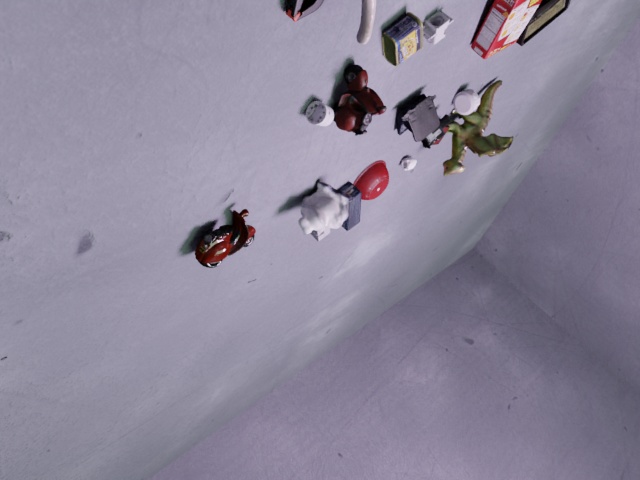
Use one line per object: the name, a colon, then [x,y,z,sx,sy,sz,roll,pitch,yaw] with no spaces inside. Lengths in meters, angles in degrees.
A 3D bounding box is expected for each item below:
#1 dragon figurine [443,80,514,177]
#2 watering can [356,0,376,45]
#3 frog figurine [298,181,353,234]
dragon figurine: [0.569,-0.383,1.816,0.411,0.246,0.120,-42,152,-1]
watering can: [0.099,-0.526,0.886,0.225,0.105,0.343,-7,122,-57]
frog figurine: [0.005,-0.075,1.496,0.161,0.137,0.122,-58,-170,-16]
